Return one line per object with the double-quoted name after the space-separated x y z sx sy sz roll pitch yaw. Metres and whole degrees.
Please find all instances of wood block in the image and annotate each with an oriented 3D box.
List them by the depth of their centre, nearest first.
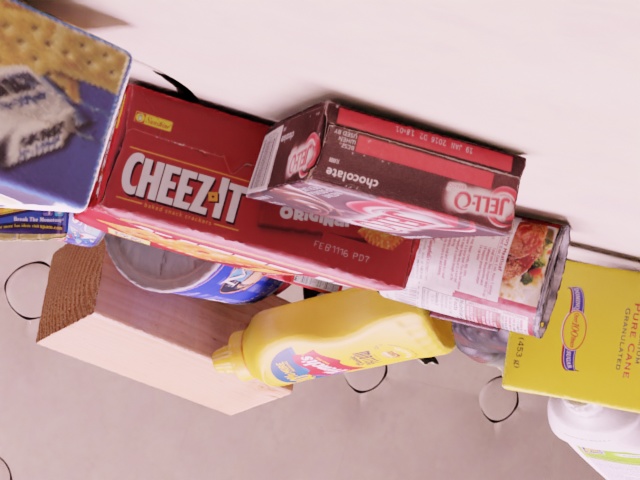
-0.126 0.071 0.921 0.205 0.090 0.091 27 142 -35 "wood block"

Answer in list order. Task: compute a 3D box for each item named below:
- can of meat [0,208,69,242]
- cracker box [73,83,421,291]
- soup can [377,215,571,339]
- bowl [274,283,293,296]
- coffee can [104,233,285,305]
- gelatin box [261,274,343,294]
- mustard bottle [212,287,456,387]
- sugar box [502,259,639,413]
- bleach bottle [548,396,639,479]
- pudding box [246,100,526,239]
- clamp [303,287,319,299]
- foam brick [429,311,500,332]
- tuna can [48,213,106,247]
-0.204 -0.044 0.669 0.101 0.084 0.058 0 -173 -42 "can of meat"
-0.052 -0.023 0.621 0.164 0.072 0.214 15 177 -15 "cracker box"
0.089 0.013 0.631 0.102 0.068 0.068 14 177 19 "soup can"
-0.079 0.015 0.966 0.162 0.055 0.162 3 149 1 "bowl"
-0.086 -0.006 0.815 0.103 0.103 0.140 14 177 20 "coffee can"
-0.005 0.001 0.823 0.030 0.073 0.089 14 177 29 "gelatin box"
0.003 0.077 0.840 0.192 0.058 0.096 -14 155 19 "mustard bottle"
0.214 0.068 0.703 0.176 0.093 0.048 9 177 12 "sugar box"
0.248 0.151 0.830 0.103 0.068 0.250 -3 155 31 "bleach bottle"
0.025 -0.027 0.471 0.090 0.039 0.114 15 177 -15 "pudding box"
0.012 0.013 1.060 0.120 0.039 0.172 -26 -151 -13 "clamp"
0.117 0.030 0.790 0.051 0.053 0.078 12 -168 16 "foam brick"
-0.165 -0.039 0.746 0.033 0.086 0.086 14 178 -25 "tuna can"
